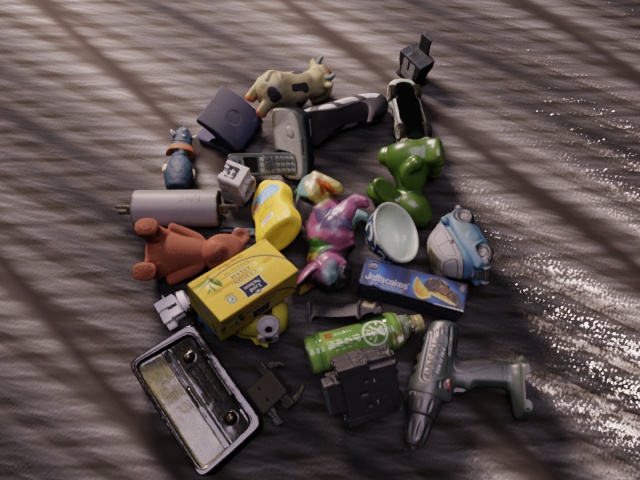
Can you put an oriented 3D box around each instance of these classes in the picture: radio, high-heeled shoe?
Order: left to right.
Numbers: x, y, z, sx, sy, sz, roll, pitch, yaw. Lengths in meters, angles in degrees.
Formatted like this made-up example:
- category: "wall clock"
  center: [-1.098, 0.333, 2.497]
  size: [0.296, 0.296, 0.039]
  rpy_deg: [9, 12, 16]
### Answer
- category: "radio"
  center: [-0.207, 0.270, 0.923]
  size: [0.131, 0.073, 0.230]
  rpy_deg: [-35, 72, -16]
- category: "high-heeled shoe"
  center: [0.027, -0.279, 1.193]
  size: [0.249, 0.086, 0.145]
  rpy_deg: [-2, 35, 12]

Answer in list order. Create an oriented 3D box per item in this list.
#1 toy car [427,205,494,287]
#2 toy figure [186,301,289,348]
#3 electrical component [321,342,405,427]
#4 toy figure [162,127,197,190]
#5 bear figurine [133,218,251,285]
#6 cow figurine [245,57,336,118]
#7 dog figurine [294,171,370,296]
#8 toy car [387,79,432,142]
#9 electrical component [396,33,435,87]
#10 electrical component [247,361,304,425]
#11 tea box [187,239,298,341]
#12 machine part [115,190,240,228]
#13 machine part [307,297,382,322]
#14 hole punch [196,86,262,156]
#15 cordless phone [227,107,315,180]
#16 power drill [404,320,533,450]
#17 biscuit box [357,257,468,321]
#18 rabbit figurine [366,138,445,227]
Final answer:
- category: "toy car"
  center: [0.259, 0.020, 1.025]
  size: [0.103, 0.109, 0.162]
  rpy_deg: [-15, 49, -2]
- category: "toy figure"
  center: [-0.147, 0.135, 0.984]
  size: [0.180, 0.082, 0.089]
  rpy_deg: [8, 61, 5]
- category: "electrical component"
  center: [0.071, 0.251, 0.921]
  size: [0.134, 0.058, 0.114]
  rpy_deg: [-15, 104, -9]
- category: "toy figure"
  center: [-0.296, -0.168, 1.129]
  size: [0.058, 0.064, 0.154]
  rpy_deg: [-22, 56, 30]
- category: "bear figurine"
  center: [-0.233, 0.026, 1.008]
  size: [0.196, 0.132, 0.120]
  rpy_deg: [2, 82, 5]
- category: "cow figurine"
  center: [-0.052, -0.334, 1.171]
  size: [0.195, 0.127, 0.085]
  rpy_deg: [-13, 66, -41]
- category: "dog figurine"
  center: [-0.002, -0.003, 1.039]
  size: [0.192, 0.108, 0.219]
  rpy_deg: [30, 71, 10]
- category: "toy car"
  center: [0.196, -0.278, 1.191]
  size: [0.073, 0.056, 0.202]
  rpy_deg: [-3, 61, -6]
- category: "electrical component"
  center: [0.221, -0.408, 1.221]
  size: [0.048, 0.119, 0.075]
  rpy_deg: [-34, 74, -16]
- category: "electrical component"
  center: [-0.080, 0.263, 0.949]
  size: [0.102, 0.045, 0.078]
  rpy_deg: [42, 99, 18]
- category: "tea box"
  center: [-0.132, 0.083, 0.935]
  size: [0.169, 0.068, 0.098]
  rpy_deg: [-33, 60, -32]
- category: "machine part"
  center: [-0.283, -0.062, 1.069]
  size: [0.243, 0.079, 0.079]
  rpy_deg: [0, 66, -1]
- category: "machine part"
  center: [0.046, 0.129, 1.002]
  size: [0.139, 0.084, 0.039]
  rpy_deg: [-3, 98, 6]
- category: "hole punch"
  center: [-0.195, -0.252, 1.155]
  size: [0.116, 0.092, 0.142]
  rpy_deg: [26, 64, 5]
- category: "cordless phone"
  center: [-0.105, -0.198, 1.111]
  size: [0.184, 0.146, 0.089]
  rpy_deg: [-2, 25, 6]
- category: "power drill"
  center: [0.259, 0.264, 0.945]
  size: [0.207, 0.086, 0.232]
  rpy_deg: [6, 63, 9]
- category: "biscuit box"
  center: [0.173, 0.094, 1.022]
  size: [0.203, 0.062, 0.059]
  rpy_deg: [15, 65, 5]
- category: "rabbit figurine"
  center: [0.179, -0.110, 1.089]
  size: [0.159, 0.121, 0.170]
  rpy_deg: [-1, 80, -5]
